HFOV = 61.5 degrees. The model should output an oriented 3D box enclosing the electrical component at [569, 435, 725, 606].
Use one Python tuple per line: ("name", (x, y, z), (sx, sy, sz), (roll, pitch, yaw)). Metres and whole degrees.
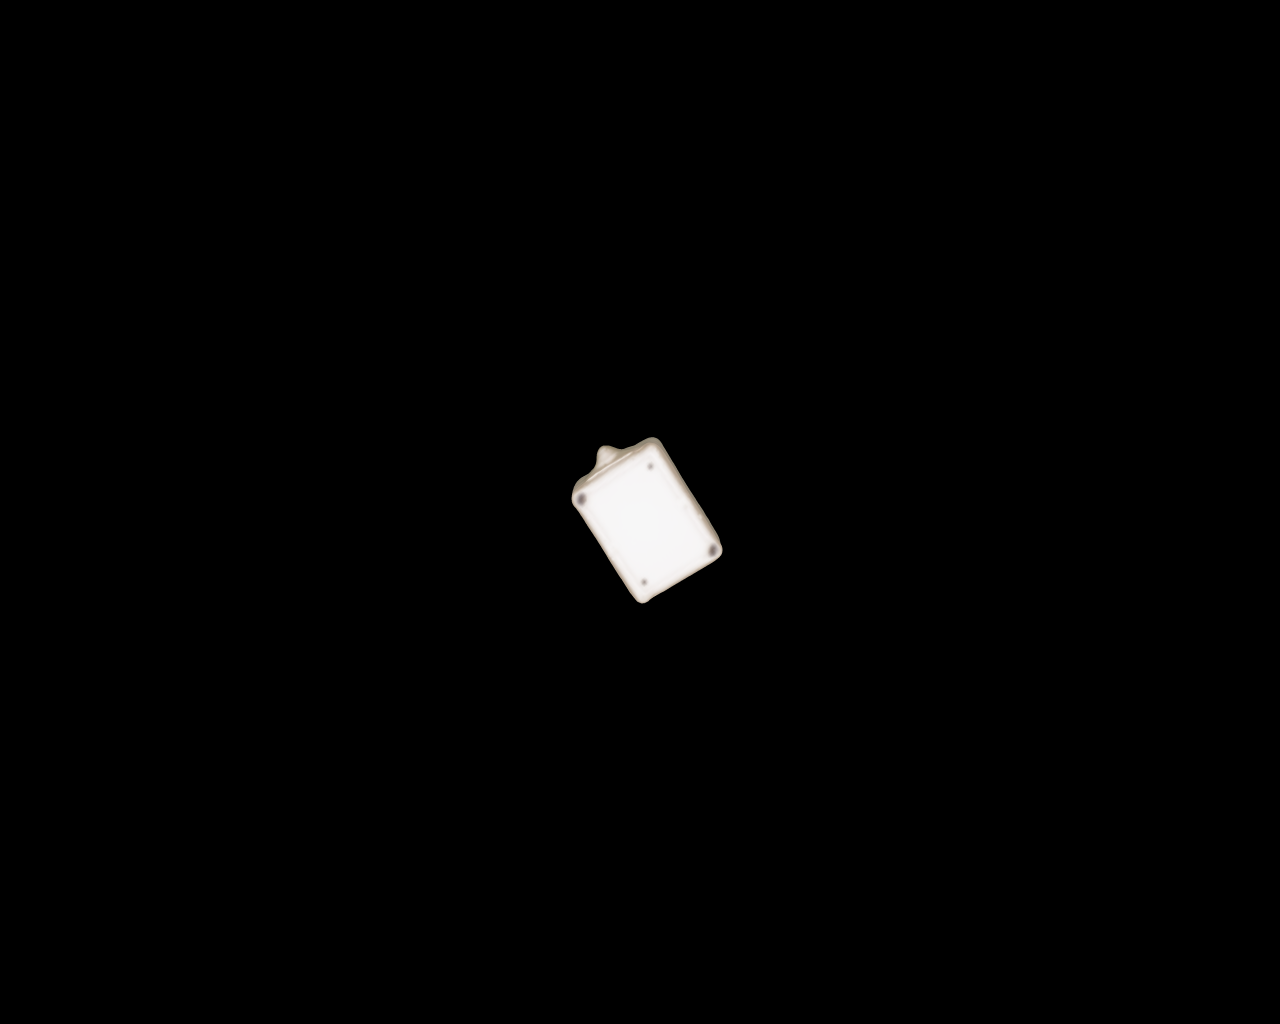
("electrical component", (0.001, -0.003, 0.650), (0.062, 0.096, 0.061), (-31, 8, 5))
